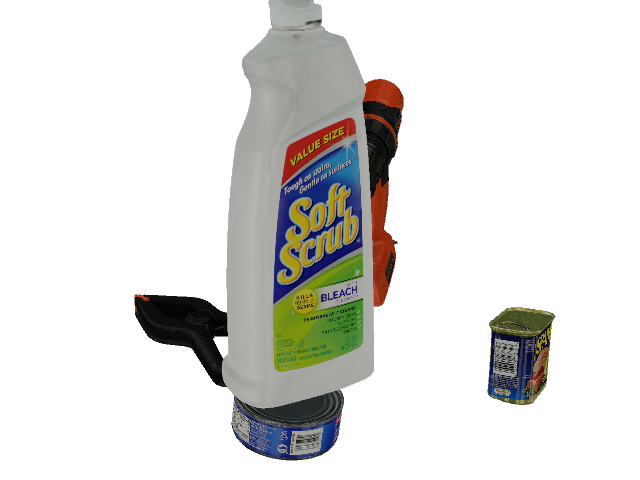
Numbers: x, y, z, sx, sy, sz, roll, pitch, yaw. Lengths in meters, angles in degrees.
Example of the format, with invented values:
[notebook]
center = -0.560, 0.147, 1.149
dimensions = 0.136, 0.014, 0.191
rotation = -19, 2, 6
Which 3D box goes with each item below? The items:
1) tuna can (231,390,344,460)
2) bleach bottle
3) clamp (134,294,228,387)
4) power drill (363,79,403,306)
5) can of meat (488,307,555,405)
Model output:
[tuna can]
center = -0.026, 0.134, 0.829
dimensions = 0.086, 0.034, 0.086
rotation = 6, 23, -3
[bleach bottle]
center = -0.018, -0.026, 0.668
dimensions = 0.102, 0.251, 0.068
rotation = -12, 22, -25
[clamp]
center = -0.142, 0.107, 1.252
dimensions = 0.210, 0.036, 0.164
rotation = 13, 25, 23
[power drill]
center = 0.042, -0.035, 0.981
dimensions = 0.057, 0.188, 0.184
rotation = 8, 32, 9
[can of meat]
center = 0.221, 0.127, 1.183
dimensions = 0.058, 0.084, 0.102
rotation = 7, 12, 24
